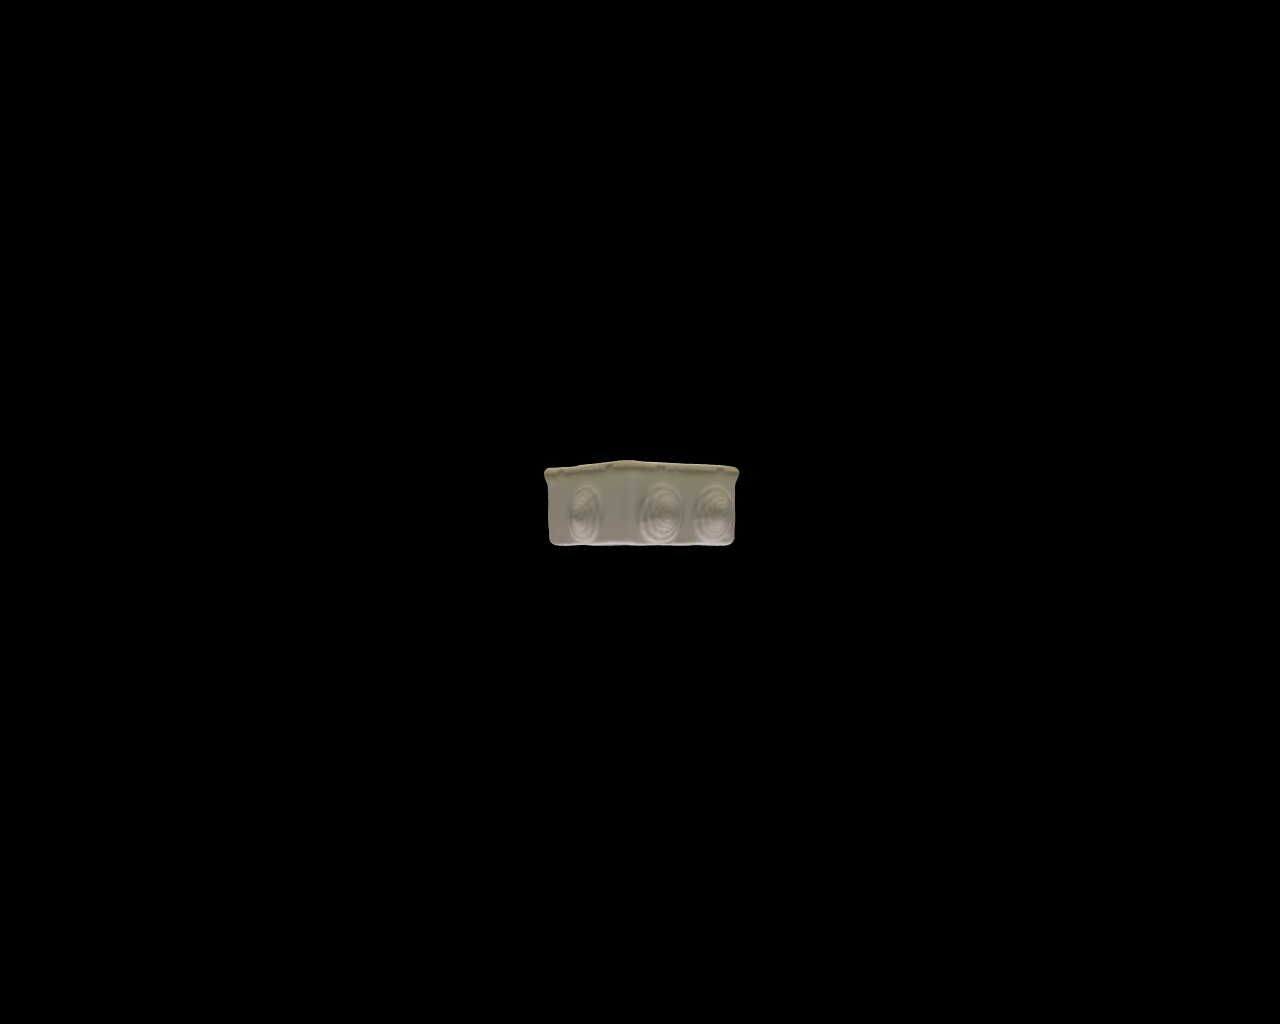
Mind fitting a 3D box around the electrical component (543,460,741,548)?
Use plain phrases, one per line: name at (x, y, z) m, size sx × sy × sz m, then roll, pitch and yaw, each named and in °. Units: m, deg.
electrical component at (0.001, -0.003, 0.650) m, size 0.100 × 0.048 × 0.099 m, roll 2°, pitch -2°, yaw -40°
